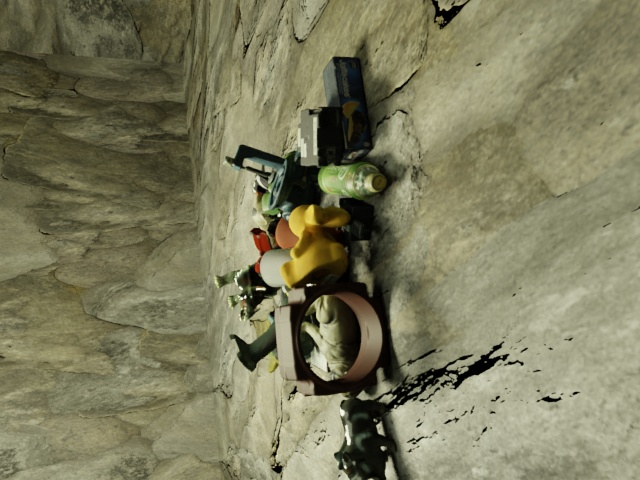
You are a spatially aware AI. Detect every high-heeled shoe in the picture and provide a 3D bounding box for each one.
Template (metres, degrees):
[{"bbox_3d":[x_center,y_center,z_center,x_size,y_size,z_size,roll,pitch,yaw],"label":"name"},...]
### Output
[{"bbox_3d":[-0.155,-0.140,1.614,0.249,0.086,0.145,-122,33,-61],"label":"high-heeled shoe"}]

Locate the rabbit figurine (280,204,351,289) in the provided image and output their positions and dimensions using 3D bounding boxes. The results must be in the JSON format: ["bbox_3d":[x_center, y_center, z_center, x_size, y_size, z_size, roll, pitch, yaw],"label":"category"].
[{"bbox_3d":[-0.017,-0.005,1.062,0.162,0.122,0.173,-60,38,41],"label":"rabbit figurine"}]

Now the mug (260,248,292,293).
[{"bbox_3d":[-0.061,0.067,1.157,0.107,0.081,0.109,-13,101,43],"label":"mug"}]

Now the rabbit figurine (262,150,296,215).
[{"bbox_3d":[-0.073,-0.155,1.349,0.159,0.121,0.170,125,153,-68],"label":"rabbit figurine"}]

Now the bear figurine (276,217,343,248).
[{"bbox_3d":[-0.005,-0.004,1.221,0.196,0.131,0.120,12,81,42],"label":"bear figurine"}]

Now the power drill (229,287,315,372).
[{"bbox_3d":[-0.117,0.215,1.329,0.232,0.207,0.085,59,178,45],"label":"power drill"}]

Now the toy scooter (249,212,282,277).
[{"bbox_3d":[-0.109,-0.005,1.311,0.075,0.184,0.135,12,144,43],"label":"toy scooter"}]

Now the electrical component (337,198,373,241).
[{"bbox_3d":[0.075,-0.037,1.060,0.119,0.048,0.074,-143,53,-63],"label":"electrical component"}]

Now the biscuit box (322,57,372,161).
[{"bbox_3d":[0.053,-0.263,1.074,0.063,0.059,0.202,144,120,-67],"label":"biscuit box"}]

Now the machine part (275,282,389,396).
[{"bbox_3d":[0.024,0.181,1.005,0.087,0.201,0.201,157,109,-64],"label":"machine part"}]

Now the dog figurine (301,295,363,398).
[{"bbox_3d":[0.053,0.210,1.111,0.191,0.121,0.172,54,147,32],"label":"dog figurine"}]

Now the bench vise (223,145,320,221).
[{"bbox_3d":[-0.090,-0.159,1.188,0.129,0.240,0.223,161,124,-72],"label":"bench vise"}]

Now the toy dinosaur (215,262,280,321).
[{"bbox_3d":[-0.168,0.112,1.573,0.405,0.192,0.131,-36,-72,-72],"label":"toy dinosaur"}]

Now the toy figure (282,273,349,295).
[{"bbox_3d":[-0.012,0.103,1.217,0.180,0.082,0.089,-10,113,43],"label":"toy figure"}]

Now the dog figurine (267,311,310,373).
[{"bbox_3d":[-0.086,0.301,1.454,0.192,0.108,0.219,-120,30,-46],"label":"dog figurine"}]

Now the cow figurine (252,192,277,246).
[{"bbox_3d":[-0.144,-0.041,1.548,0.194,0.086,0.127,77,-159,-61],"label":"cow figurine"}]

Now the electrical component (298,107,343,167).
[{"bbox_3d":[-0.001,-0.202,1.061,0.134,0.058,0.114,-153,64,-68],"label":"electrical component"}]

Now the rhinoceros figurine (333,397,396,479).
[{"bbox_3d":[0.080,0.393,1.016,0.073,0.112,0.190,124,147,-54],"label":"rhinoceros figurine"}]
